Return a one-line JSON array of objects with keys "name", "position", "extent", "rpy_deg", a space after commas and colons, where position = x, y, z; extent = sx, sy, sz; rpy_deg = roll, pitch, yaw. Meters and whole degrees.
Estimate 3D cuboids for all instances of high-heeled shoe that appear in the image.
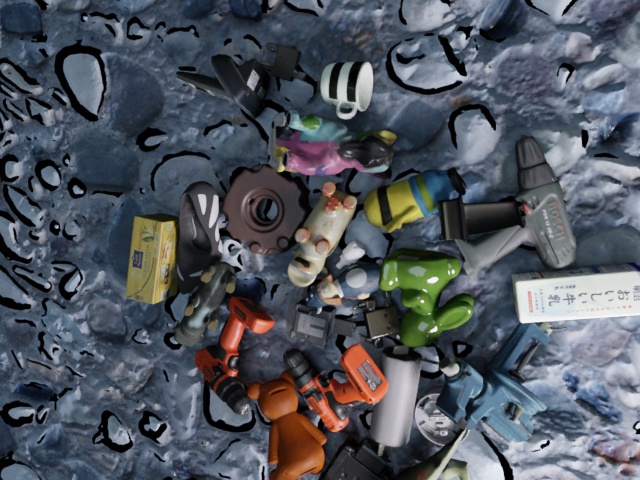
[{"name": "high-heeled shoe", "position": [-0.250, 0.005, 1.043], "extent": [0.086, 0.145, 0.248], "rpy_deg": [21, 100, 12]}]

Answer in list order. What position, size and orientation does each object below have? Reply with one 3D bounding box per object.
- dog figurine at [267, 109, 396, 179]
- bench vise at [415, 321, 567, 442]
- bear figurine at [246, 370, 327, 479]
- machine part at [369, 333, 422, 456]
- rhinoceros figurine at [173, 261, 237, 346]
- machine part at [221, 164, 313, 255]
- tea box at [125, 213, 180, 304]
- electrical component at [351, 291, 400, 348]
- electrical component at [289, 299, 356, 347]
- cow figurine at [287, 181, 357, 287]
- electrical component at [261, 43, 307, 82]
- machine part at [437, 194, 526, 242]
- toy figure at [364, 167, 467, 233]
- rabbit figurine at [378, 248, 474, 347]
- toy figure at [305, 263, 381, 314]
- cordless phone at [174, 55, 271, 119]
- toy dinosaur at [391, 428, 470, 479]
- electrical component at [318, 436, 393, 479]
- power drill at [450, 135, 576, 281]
[{"name": "dog figurine", "position": [0.028, -0.165, 0.979], "extent": [0.219, 0.192, 0.108], "rpy_deg": [5, 96, -20]}, {"name": "bench vise", "position": [0.313, 0.225, 0.925], "extent": [0.223, 0.129, 0.240], "rpy_deg": [40, 82, -7]}, {"name": "bear figurine", "position": [-0.070, 0.371, 1.065], "extent": [0.196, 0.120, 0.131], "rpy_deg": [58, 152, 28]}, {"name": "machine part", "position": [0.142, 0.291, 1.007], "extent": [0.079, 0.079, 0.243], "rpy_deg": [10, 97, 14]}, {"name": "rhinoceros figurine", "position": [-0.235, 0.128, 1.071], "extent": [0.073, 0.112, 0.190], "rpy_deg": [25, 99, -20]}, {"name": "machine part", "position": [-0.104, -0.059, 1.044], "extent": [0.180, 0.056, 0.179], "rpy_deg": [1, 95, 15]}, {"name": "tea box", "position": [-0.333, 0.035, 1.094], "extent": [0.068, 0.098, 0.169], "rpy_deg": [11, 97, 13]}, {"name": "electrical component", "position": [0.108, 0.151, 1.020], "extent": [0.078, 0.045, 0.102], "rpy_deg": [-19, 94, -12]}, {"name": "electrical component", "position": [0.006, 0.166, 1.045], "extent": [0.119, 0.048, 0.074], "rpy_deg": [17, 101, 14]}, {"name": "cow figurine", "position": [-0.002, -0.003, 1.001], "extent": [0.086, 0.127, 0.195], "rpy_deg": [28, 88, 9]}, {"name": "electrical component", "position": [-0.064, -0.337, 1.019], "extent": [0.094, 0.021, 0.063], "rpy_deg": [21, 101, 12]}, {"name": "machine part", "position": [0.265, -0.039, 0.884], "extent": [0.139, 0.039, 0.084], "rpy_deg": [-3, 82, 17]}, {"name": "toy figure", "position": [0.166, -0.076, 0.959], "extent": [0.180, 0.082, 0.089], "rpy_deg": [-28, 78, 20]}, {"name": "rabbit figurine", "position": [0.190, 0.107, 0.952], "extent": [0.159, 0.121, 0.170], "rpy_deg": [2, 102, 17]}, {"name": "toy figure", "position": [0.043, 0.087, 1.009], "extent": [0.154, 0.064, 0.057], "rpy_deg": [-19, 127, 0]}, {"name": "cordless phone", "position": [-0.196, -0.296, 0.993], "extent": [0.184, 0.146, 0.088], "rpy_deg": [17, 92, 10]}, {"name": "toy dinosaur", "position": [0.177, 0.508, 0.986], "extent": [0.192, 0.131, 0.404], "rpy_deg": [-1, 100, 11]}, {"name": "electrical component", "position": [0.074, 0.457, 1.054], "extent": [0.115, 0.058, 0.134], "rpy_deg": [33, 104, 7]}, {"name": "power drill", "position": [0.319, -0.038, 0.929], "extent": [0.207, 0.086, 0.232], "rpy_deg": [-26, 89, 9]}]
